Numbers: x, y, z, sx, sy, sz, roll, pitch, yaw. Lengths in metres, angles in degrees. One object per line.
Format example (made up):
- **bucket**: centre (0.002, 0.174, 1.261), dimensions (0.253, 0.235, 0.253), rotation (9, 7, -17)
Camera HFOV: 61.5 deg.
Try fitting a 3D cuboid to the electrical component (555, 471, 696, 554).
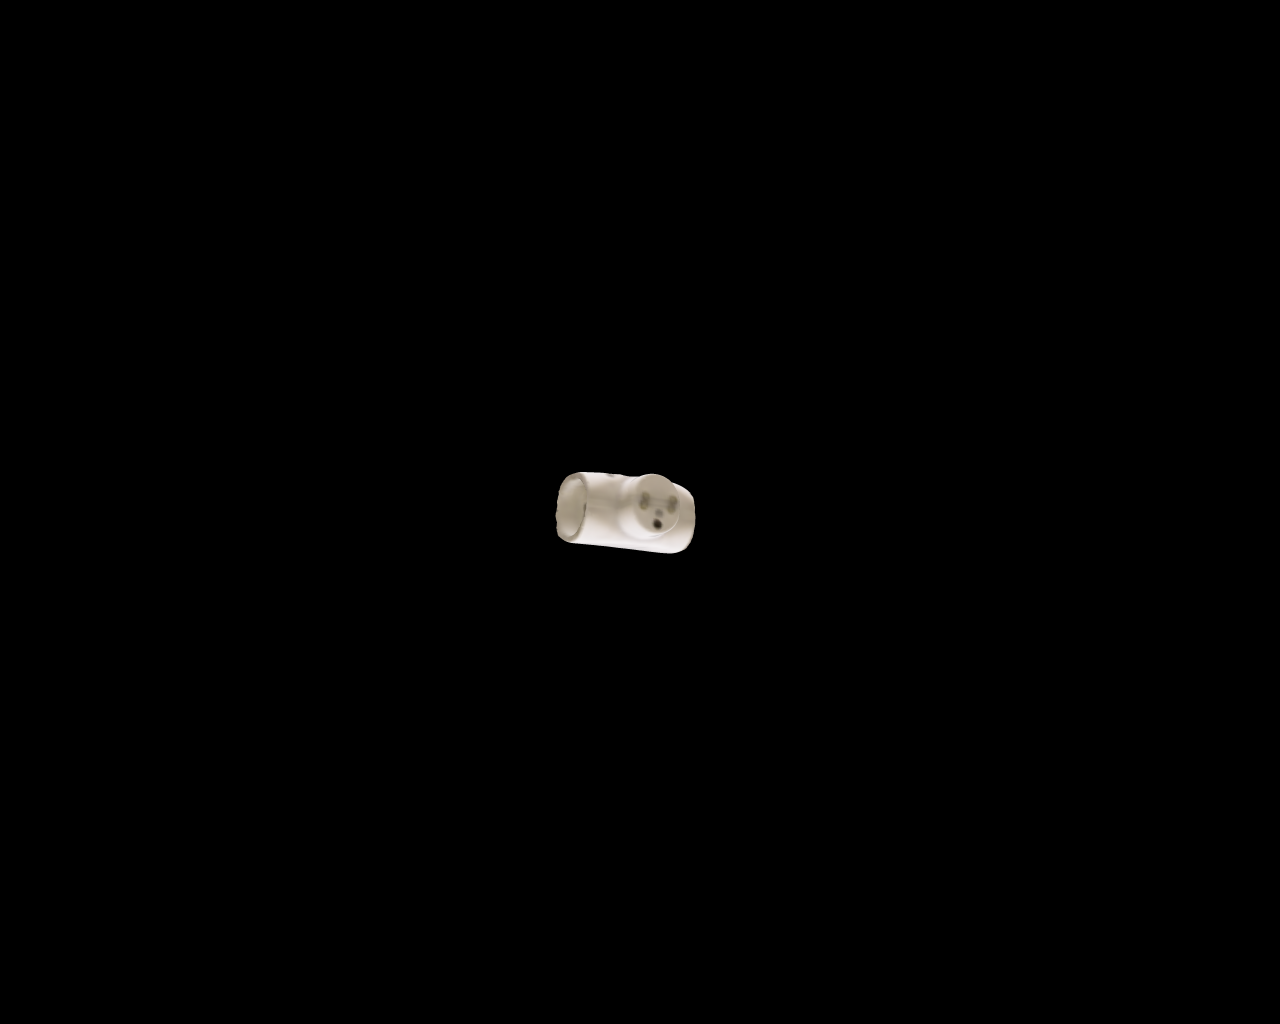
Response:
- **electrical component**: centre (0.001, -0.003, 0.650), dimensions (0.077, 0.044, 0.079), rotation (7, -14, -30)
